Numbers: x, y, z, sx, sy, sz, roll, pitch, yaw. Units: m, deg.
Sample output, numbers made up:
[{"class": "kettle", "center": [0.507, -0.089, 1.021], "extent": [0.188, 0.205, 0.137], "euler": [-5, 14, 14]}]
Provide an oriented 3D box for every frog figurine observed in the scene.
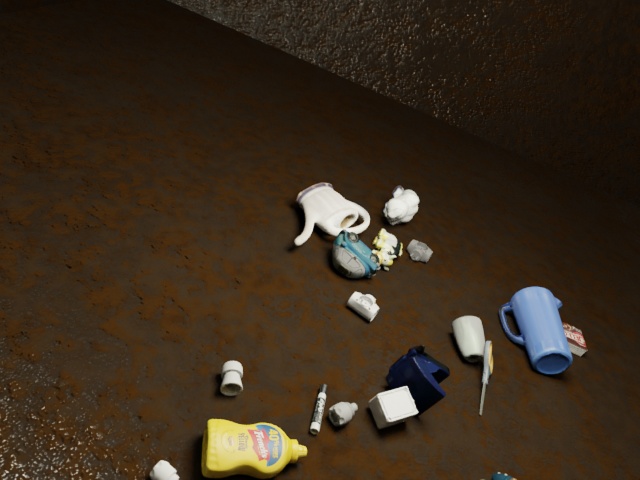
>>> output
[{"class": "frog figurine", "center": [0.287, -0.109, 1.790], "extent": [0.137, 0.122, 0.161], "euler": [-40, 14, 9]}]

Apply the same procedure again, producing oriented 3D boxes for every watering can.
[{"class": "watering can", "center": [0.005, -0.082, 1.621], "extent": [0.350, 0.102, 0.228], "euler": [-14, 47, -42]}]
